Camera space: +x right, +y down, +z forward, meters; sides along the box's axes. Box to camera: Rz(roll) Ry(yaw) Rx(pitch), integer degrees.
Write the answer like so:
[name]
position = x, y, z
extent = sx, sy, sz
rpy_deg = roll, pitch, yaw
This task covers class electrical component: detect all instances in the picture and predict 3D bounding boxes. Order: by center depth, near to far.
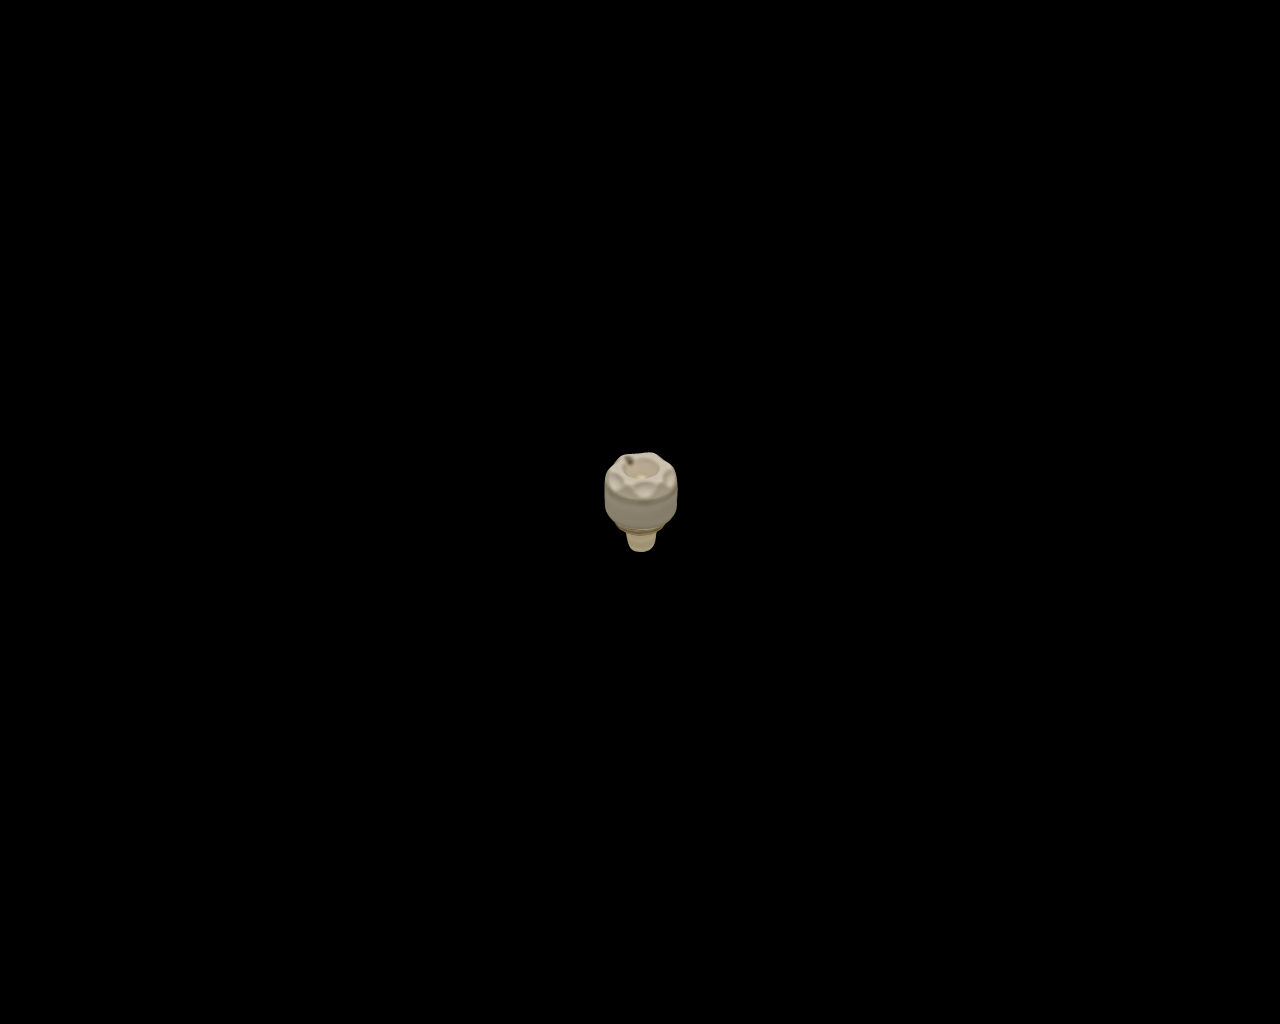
[electrical component]
position = 0.001, -0.003, 0.650
extent = 0.043, 0.062, 0.043
rpy_deg = 0, 36, 0
